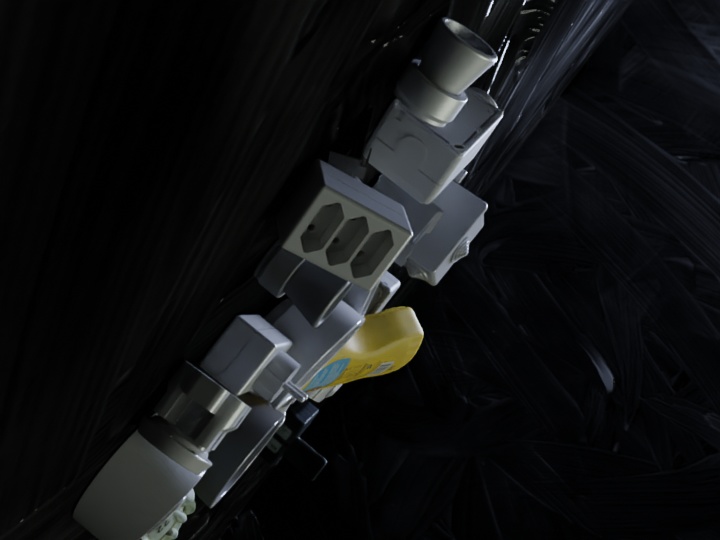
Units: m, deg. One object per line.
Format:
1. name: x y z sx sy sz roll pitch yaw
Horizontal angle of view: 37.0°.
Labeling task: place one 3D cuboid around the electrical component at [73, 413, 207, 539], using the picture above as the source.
1. electrical component: -0.161 0.154 0.781 0.099 0.064 0.099 -41 -175 4

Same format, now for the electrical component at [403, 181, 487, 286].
1. electrical component: 0.063 -0.045 1.041 0.099 0.100 0.048 -50 162 -13

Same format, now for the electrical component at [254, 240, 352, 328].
1. electrical component: -0.038 0.005 0.730 0.045 0.055 0.045 -51 175 -6

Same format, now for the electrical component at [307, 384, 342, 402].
1. electrical component: -0.050 0.104 1.192 0.051 0.080 0.080 -47 176 8

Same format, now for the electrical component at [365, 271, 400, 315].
1. electrical component: -0.011 0.034 1.133 0.096 0.062 0.061 -53 175 16

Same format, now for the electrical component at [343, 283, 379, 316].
1. electrical component: 0.000 0.000 0.976 0.099 0.064 0.099 -51 175 -6

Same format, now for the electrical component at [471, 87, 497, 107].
1. electrical component: 0.092 -0.134 0.995 0.065 0.044 0.044 -43 172 -28

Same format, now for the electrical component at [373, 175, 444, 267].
1. electrical component: 0.029 -0.045 0.916 0.081 0.064 0.042 -49 173 -27

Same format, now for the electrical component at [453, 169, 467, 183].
1. electrical component: 0.058 -0.092 0.857 0.035 0.061 0.035 -51 175 -6

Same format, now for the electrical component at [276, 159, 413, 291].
1. electrical component: -0.012 -0.036 0.659 0.047 0.066 0.076 -54 -156 21

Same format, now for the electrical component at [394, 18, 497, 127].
1. electrical component: 0.054 -0.125 0.683 0.055 0.045 0.045 -53 175 24

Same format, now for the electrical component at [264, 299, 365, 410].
1. electrical component: -0.054 0.059 0.911 0.108 0.060 0.108 -45 174 -6

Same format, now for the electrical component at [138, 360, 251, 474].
1. electrical component: -0.113 0.101 0.729 0.057 0.058 0.078 -54 175 -9

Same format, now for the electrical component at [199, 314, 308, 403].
1. electrical component: -0.070 0.075 0.813 0.047 0.076 0.083 -52 175 2

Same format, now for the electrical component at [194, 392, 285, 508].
1. electrical component: -0.126 0.158 0.991 0.108 0.060 0.108 -51 175 -6

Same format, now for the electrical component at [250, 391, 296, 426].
1. electrical component: -0.096 0.128 1.077 0.078 0.058 0.057 -46 170 -49

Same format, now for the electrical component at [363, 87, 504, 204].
1. electrical component: 0.054 -0.099 0.775 0.096 0.062 0.061 -46 172 -48
